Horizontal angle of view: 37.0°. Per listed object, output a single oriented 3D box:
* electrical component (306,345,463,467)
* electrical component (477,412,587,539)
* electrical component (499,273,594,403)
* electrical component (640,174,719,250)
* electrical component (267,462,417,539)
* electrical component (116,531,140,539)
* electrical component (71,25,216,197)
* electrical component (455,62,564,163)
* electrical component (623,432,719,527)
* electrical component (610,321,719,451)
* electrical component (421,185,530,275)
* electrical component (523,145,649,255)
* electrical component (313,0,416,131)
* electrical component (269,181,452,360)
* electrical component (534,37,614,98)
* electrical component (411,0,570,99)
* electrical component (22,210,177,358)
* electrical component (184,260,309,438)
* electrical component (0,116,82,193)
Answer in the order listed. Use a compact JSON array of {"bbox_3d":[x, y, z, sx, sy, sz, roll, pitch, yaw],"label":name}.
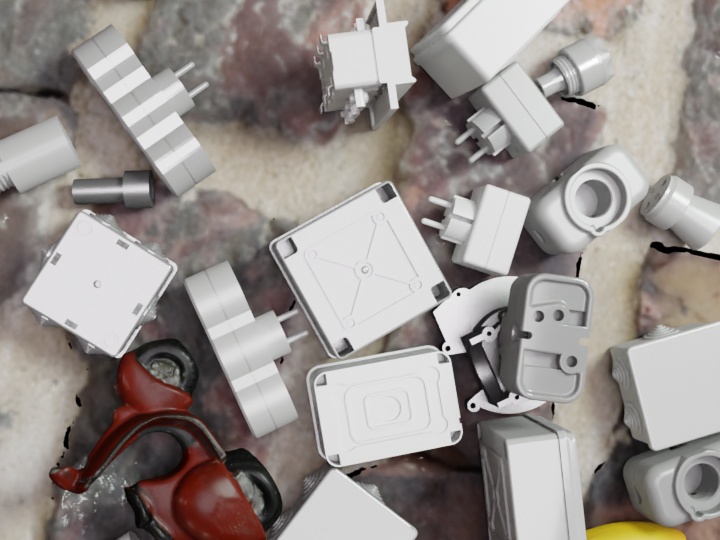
[{"bbox_3d":[0.018,0.108,0.863,0.113,0.057,0.078,-10,91,-8],"label":"electrical component"},{"bbox_3d":[0.134,0.176,0.855,0.056,0.109,0.108,-6,91,-6],"label":"electrical component"},{"bbox_3d":[0.142,0.051,0.831,0.054,0.059,0.095,7,89,-8],"label":"electrical component"},{"bbox_3d":[0.272,-0.049,0.908,0.055,0.045,0.045,32,85,-7],"label":"electrical component"},{"bbox_3d":[-0.017,0.214,0.862,0.100,0.048,0.099,39,85,-7],"label":"electrical component"},{"bbox_3d":[-0.145,0.263,0.841,0.074,0.052,0.138,-32,94,-7],"label":"electrical component"},{"bbox_3d":[-0.154,-0.133,0.840,0.074,0.052,0.138,-36,95,-7],"label":"electrical component"},{"bbox_3d":[0.113,-0.119,0.883,0.077,0.047,0.065,-39,95,-7],"label":"electrical component"},{"bbox_3d":[0.278,0.174,0.900,0.095,0.059,0.053,-19,93,-8],"label":"electrical component"},{"bbox_3d":[0.266,0.095,0.904,0.100,0.048,0.099,-15,92,-8],"label":"electrical component"},{"bbox_3d":[0.089,-0.038,0.880,0.077,0.047,0.065,18,88,-7],"label":"electrical component"},{"bbox_3d":[0.186,-0.057,0.887,0.095,0.059,0.053,-39,95,-7],"label":"electrical component"},{"bbox_3d":[0.000,-0.153,0.829,0.063,0.121,0.078,-8,91,-6],"label":"electrical component"},{"bbox_3d":[0.000,0.000,0.861,0.109,0.056,0.108,-30,94,-7],"label":"electrical component"},{"bbox_3d":[0.176,-0.164,0.894,0.062,0.043,0.043,-27,94,-6],"label":"electrical component"},{"bbox_3d":[0.105,-0.196,0.851,0.108,0.109,0.056,-45,99,-6],"label":"electrical component"},{"bbox_3d":[-0.202,0.011,0.835,0.100,0.048,0.099,32,85,-7],"label":"electrical component"},{"bbox_3d":[-0.078,0.056,0.851,0.074,0.052,0.138,-24,93,-8],"label":"electrical component"},{"bbox_3d":[-0.262,-0.083,0.829,0.081,0.043,0.043,-26,94,-8],"label":"electrical component"}]
